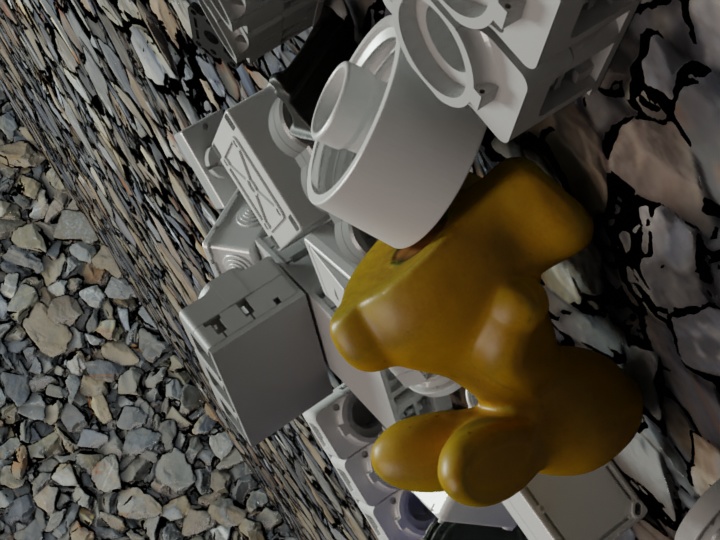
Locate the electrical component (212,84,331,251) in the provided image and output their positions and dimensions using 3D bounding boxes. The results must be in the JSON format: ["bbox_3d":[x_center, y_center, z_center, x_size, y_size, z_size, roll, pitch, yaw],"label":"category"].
[{"bbox_3d":[-0.062,-0.079,0.844,0.108,0.056,0.109,58,164,-1],"label":"electrical component"}]

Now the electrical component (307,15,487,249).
[{"bbox_3d":[0.011,-0.071,0.523,0.060,0.108,0.108,21,174,-18],"label":"electrical component"}]

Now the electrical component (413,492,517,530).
[{"bbox_3d":[0.087,0.148,0.794,0.096,0.061,0.062,16,-167,-38],"label":"electrical component"}]

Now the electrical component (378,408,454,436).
[{"bbox_3d":[0.060,0.148,0.900,0.061,0.062,0.096,63,163,-19],"label":"electrical component"}]

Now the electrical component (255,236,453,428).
[{"bbox_3d":[-0.003,0.042,0.891,0.186,0.060,0.105,43,158,42],"label":"electrical component"}]

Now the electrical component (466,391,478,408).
[{"bbox_3d":[0.093,0.093,0.740,0.044,0.044,0.065,52,168,18],"label":"electrical component"}]

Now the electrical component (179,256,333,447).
[{"bbox_3d":[-0.086,0.068,0.908,0.061,0.089,0.150,46,161,34],"label":"electrical component"}]

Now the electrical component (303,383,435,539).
[{"bbox_3d":[0.027,0.171,0.994,0.150,0.089,0.062,59,164,-6],"label":"electrical component"}]

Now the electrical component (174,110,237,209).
[{"bbox_3d":[-0.128,-0.104,1.009,0.083,0.047,0.076,61,164,-12],"label":"electrical component"}]

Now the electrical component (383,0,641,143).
[{"bbox_3d":[0.027,-0.153,0.433,0.186,0.060,0.105,53,163,17],"label":"electrical component"}]

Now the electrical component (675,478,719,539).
[{"bbox_3d":[0.186,0.129,0.502,0.057,0.058,0.078,43,159,35],"label":"electrical component"}]

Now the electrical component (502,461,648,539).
[{"bbox_3d":[0.124,0.136,0.689,0.096,0.062,0.061,54,164,11],"label":"electrical component"}]

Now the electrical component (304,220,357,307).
[{"bbox_3d":[0.000,0.000,0.801,0.096,0.061,0.061,40,157,47],"label":"electrical component"}]

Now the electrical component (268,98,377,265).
[{"bbox_3d":[-0.015,-0.064,0.741,0.138,0.052,0.074,59,164,-4],"label":"electrical component"}]

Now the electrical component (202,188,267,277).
[{"bbox_3d":[-0.091,-0.020,0.972,0.048,0.099,0.099,9,140,23],"label":"electrical component"}]

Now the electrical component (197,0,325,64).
[{"bbox_3d":[-0.071,-0.185,0.596,0.105,0.060,0.186,59,176,-4],"label":"electrical component"}]

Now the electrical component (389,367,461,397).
[{"bbox_3d":[0.046,0.053,0.754,0.057,0.078,0.058,51,-153,-41],"label":"electrical component"}]
